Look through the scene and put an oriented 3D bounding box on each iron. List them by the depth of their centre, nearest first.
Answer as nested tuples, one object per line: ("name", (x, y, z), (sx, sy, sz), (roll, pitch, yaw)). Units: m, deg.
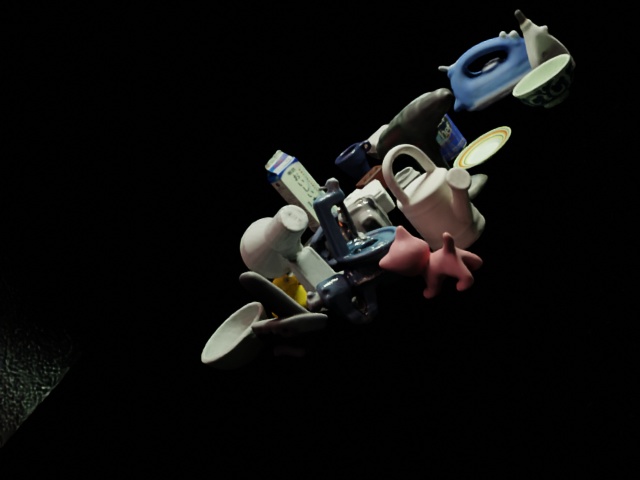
("iron", (0.416, -0.420, 1.369), (0.257, 0.141, 0.119), (-29, 21, 37))

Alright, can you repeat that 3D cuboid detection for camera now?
("camera", (0.073, -0.025, 1.212), (0.136, 0.101, 0.143), (-38, 17, 14))

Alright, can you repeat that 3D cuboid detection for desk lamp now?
("desk lamp", (-0.034, 0.032, 1.111), (0.202, 0.214, 0.118), (-19, 28, 52))

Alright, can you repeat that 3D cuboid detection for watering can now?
("watering can", (0.180, -0.075, 0.930), (0.172, 0.194, 0.101), (-26, 22, 42))

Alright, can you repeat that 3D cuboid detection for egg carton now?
("egg carton", (0.193, -0.282, 1.655), (0.107, 0.069, 0.150), (-43, 16, -6))

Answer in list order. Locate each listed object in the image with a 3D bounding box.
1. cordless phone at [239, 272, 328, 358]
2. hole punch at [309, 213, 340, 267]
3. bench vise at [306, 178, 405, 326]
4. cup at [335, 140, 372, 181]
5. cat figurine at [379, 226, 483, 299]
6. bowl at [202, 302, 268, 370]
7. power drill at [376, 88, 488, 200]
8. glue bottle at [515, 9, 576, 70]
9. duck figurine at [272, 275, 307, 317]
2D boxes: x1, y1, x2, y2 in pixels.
("cordless phone", (-0.088, 0.125, 1.047), (0.147, 0.185, 0.094), (-20, 27, 51))
("hole punch", (0.012, 0.005, 1.295), (0.109, 0.091, 0.100), (-51, 19, -29))
("bench vise", (0.048, 0.021, 0.942), (0.208, 0.220, 0.121), (-50, 18, -26))
("cup", (0.115, -0.224, 1.639), (0.117, 0.095, 0.091), (-35, 18, 22))
("cat figurine", (0.158, 0.026, 0.860), (0.127, 0.118, 0.067), (-24, 24, 45))
("bowl", (-0.161, 0.212, 1.186), (0.167, 0.075, 0.167), (-38, 17, 14))
("power drill", (0.212, -0.164, 1.060), (0.076, 0.209, 0.229), (-50, 18, -26))
("glue bottle", (0.455, -0.404, 1.186), (0.078, 0.173, 0.037), (-42, 17, -1))
("duck figurine", (-0.069, 0.115, 1.206), (0.104, 0.086, 0.077), (-42, 16, -1))
